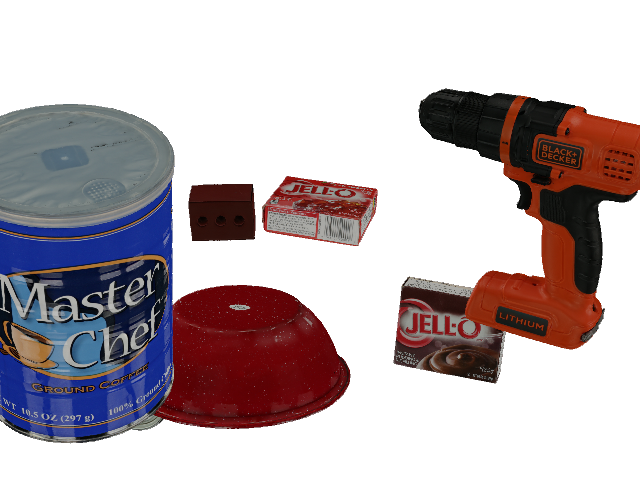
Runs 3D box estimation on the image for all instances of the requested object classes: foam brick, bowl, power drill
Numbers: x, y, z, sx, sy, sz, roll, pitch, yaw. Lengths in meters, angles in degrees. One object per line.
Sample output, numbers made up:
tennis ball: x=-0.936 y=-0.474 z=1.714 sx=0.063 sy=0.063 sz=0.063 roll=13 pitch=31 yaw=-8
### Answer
foam brick: x=-0.118 y=-0.034 z=1.285 sx=0.078 sy=0.053 sz=0.051 roll=-2 pitch=28 yaw=1
bowl: x=-0.058 y=0.072 z=0.755 sx=0.162 sy=0.055 sz=0.162 roll=1 pitch=18 yaw=0
power drill: x=0.157 y=-0.019 z=0.818 sx=0.185 sy=0.188 sz=0.057 roll=17 pitch=34 yaw=26

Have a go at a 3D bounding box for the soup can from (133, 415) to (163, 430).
soup can: x=-0.155 y=0.126 z=0.997 sx=0.068 sy=0.068 sz=0.102 roll=0 pitch=16 yaw=14

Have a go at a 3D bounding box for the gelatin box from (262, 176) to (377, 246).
gelatin box: x=0.000 y=-0.028 z=0.954 sx=0.089 sy=0.030 sz=0.073 roll=9 pitch=26 yaw=12

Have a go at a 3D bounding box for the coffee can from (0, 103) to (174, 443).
coffee can: x=-0.125 y=0.016 z=0.540 sx=0.103 sy=0.140 sz=0.103 roll=3 pitch=35 yaw=-3

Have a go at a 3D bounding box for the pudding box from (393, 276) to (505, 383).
pudding box: x=0.137 y=0.092 z=1.116 sx=0.113 sy=0.090 sz=0.039 roll=9 pitch=20 yaw=13
